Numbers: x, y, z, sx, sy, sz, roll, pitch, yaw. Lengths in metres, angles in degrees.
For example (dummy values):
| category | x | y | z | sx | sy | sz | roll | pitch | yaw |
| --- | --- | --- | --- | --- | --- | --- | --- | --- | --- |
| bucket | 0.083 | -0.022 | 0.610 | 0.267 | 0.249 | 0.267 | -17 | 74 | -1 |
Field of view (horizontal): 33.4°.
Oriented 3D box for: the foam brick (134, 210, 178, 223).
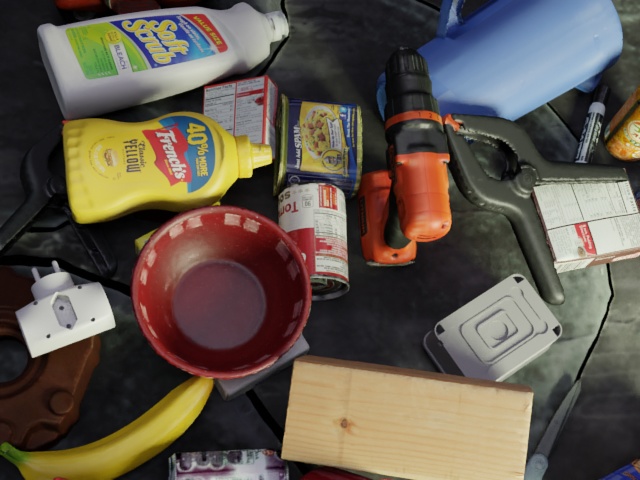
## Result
| category | x | y | z | sx | sy | sz | roll | pitch | yaw |
| --- | --- | --- | --- | --- | --- | --- | --- | --- | --- |
| foam brick | -0.152 | -0.061 | 1.059 | 0.051 | 0.053 | 0.078 | 11 | 68 | -3 |

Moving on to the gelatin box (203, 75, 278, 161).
| category | x | y | z | sx | sy | sz | roll | pitch | yaw |
| --- | --- | --- | --- | --- | --- | --- | --- | --- | --- |
| gelatin box | -0.082 | -0.119 | 1.089 | 0.073 | 0.030 | 0.089 | -8 | 66 | 21 |

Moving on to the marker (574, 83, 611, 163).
| category | x | y | z | sx | sy | sz | roll | pitch | yaw |
| --- | --- | --- | --- | --- | --- | --- | --- | --- | --- |
| marker | 0.294 | -0.119 | 1.156 | 0.020 | 0.020 | 0.121 | 20 | 68 | 1 |

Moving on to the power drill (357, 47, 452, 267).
| category | x | y | z | sx | sy | sz | roll | pitch | yaw |
| --- | --- | --- | --- | --- | --- | --- | --- | --- | --- |
| power drill | 0.076 | -0.065 | 1.017 | 0.057 | 0.188 | 0.184 | -1 | 70 | -6 |

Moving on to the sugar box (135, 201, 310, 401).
| category | x | y | z | sx | sy | sz | roll | pitch | yaw |
| --- | --- | --- | --- | --- | --- | --- | --- | --- | --- |
| sugar box | -0.095 | 0.057 | 1.025 | 0.093 | 0.048 | 0.176 | -28 | 78 | -16 |

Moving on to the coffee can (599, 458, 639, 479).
| category | x | y | z | sx | sy | sz | roll | pitch | yaw |
| --- | --- | --- | --- | --- | --- | --- | --- | --- | --- |
| coffee can | 0.321 | 0.242 | 0.972 | 0.140 | 0.103 | 0.103 | -23 | 73 | -15 |

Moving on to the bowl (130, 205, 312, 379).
| category | x | y | z | sx | sy | sz | roll | pitch | yaw |
| --- | --- | --- | --- | --- | --- | --- | --- | --- | --- |
| bowl | -0.090 | 0.052 | 0.972 | 0.162 | 0.055 | 0.162 | 2 | 71 | -7 |

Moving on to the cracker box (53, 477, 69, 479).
| category | x | y | z | sx | sy | sz | roll | pitch | yaw |
| --- | --- | --- | --- | --- | --- | --- | --- | --- | --- |
| cracker box | -0.117 | 0.263 | 0.877 | 0.213 | 0.164 | 0.072 | 16 | 70 | 0 |

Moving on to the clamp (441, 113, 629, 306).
| category | x | y | z | sx | sy | sz | roll | pitch | yaw |
| --- | --- | --- | --- | --- | --- | --- | --- | --- | --- |
| clamp | 0.202 | -0.061 | 1.045 | 0.210 | 0.036 | 0.164 | 43 | 69 | -10 |

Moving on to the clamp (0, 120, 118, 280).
| category | x | y | z | sx | sy | sz | roll | pitch | yaw |
| --- | --- | --- | --- | --- | --- | --- | --- | --- | --- |
| clamp | -0.262 | -0.040 | 1.032 | 0.120 | 0.039 | 0.171 | 6 | 56 | -31 |

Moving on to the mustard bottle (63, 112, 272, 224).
| category | x | y | z | sx | sy | sz | roll | pitch | yaw |
| --- | --- | --- | --- | --- | --- | --- | --- | --- | --- |
| mustard bottle | -0.141 | -0.072 | 1.003 | 0.191 | 0.058 | 0.096 | -6 | 70 | -9 |

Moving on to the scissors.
| category | x | y | z | sx | sy | sz | roll | pitch | yaw |
| --- | --- | --- | --- | --- | --- | --- | --- | --- | --- |
| scissors | 0.215 | 0.232 | 1.010 | 0.201 | 0.016 | 0.096 | -40 | 80 | -19 |

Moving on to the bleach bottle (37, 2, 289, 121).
| category | x | y | z | sx | sy | sz | roll | pitch | yaw |
| --- | --- | --- | --- | --- | --- | --- | --- | --- | --- |
| bleach bottle | -0.156 | -0.202 | 1.110 | 0.250 | 0.068 | 0.102 | -18 | 70 | -16 |

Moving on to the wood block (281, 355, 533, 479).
| category | x | y | z | sx | sy | sz | roll | pitch | yaw |
| --- | --- | --- | --- | --- | --- | --- | --- | --- | --- |
| wood block | 0.079 | 0.161 | 0.946 | 0.206 | 0.090 | 0.091 | 7 | 87 | 10 |

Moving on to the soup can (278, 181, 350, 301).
| category | x | y | z | sx | sy | sz | roll | pitch | yaw |
| --- | --- | --- | --- | --- | --- | --- | --- | --- | --- |
| soup can | -0.007 | 0.001 | 1.045 | 0.068 | 0.068 | 0.102 | 1 | 68 | -7 |

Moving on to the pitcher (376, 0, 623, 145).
| category | x | y | z | sx | sy | sz | roll | pitch | yaw |
| --- | --- | --- | --- | --- | --- | --- | --- | --- | --- |
| pitcher | 0.178 | -0.191 | 1.108 | 0.242 | 0.145 | 0.149 | -32 | 72 | -15 |

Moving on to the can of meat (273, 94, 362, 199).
| category | x | y | z | sx | sy | sz | roll | pitch | yaw |
| --- | --- | --- | --- | --- | --- | --- | --- | --- | --- |
| can of meat | -0.003 | -0.094 | 1.089 | 0.084 | 0.057 | 0.102 | 4 | 68 | -8 |

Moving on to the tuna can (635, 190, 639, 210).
| category | x | y | z | sx | sy | sz | roll | pitch | yaw |
| --- | --- | --- | --- | --- | --- | --- | --- | --- | --- |
| tuna can | 0.373 | -0.030 | 1.122 | 0.086 | 0.034 | 0.086 | 2 | 69 | -6 |

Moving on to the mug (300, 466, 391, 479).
| category | x | y | z | sx | sy | sz | roll | pitch | yaw |
| --- | --- | --- | --- | --- | --- | --- | --- | --- | --- |
| mug | 0.027 | 0.256 | 0.935 | 0.093 | 0.082 | 0.117 | -36 | 115 | -32 |

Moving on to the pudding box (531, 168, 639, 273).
| category | x | y | z | sx | sy | sz | roll | pitch | yaw |
| --- | --- | --- | --- | --- | --- | --- | --- | --- | --- |
| pudding box | 0.274 | -0.020 | 1.104 | 0.113 | 0.039 | 0.090 | -10 | 72 | -13 |

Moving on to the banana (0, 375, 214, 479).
| category | x | y | z | sx | sy | sz | roll | pitch | yaw |
| --- | --- | --- | --- | --- | --- | --- | --- | --- | --- |
| banana | -0.182 | 0.181 | 0.956 | 0.197 | 0.070 | 0.037 | -19 | 40 | -23 |
